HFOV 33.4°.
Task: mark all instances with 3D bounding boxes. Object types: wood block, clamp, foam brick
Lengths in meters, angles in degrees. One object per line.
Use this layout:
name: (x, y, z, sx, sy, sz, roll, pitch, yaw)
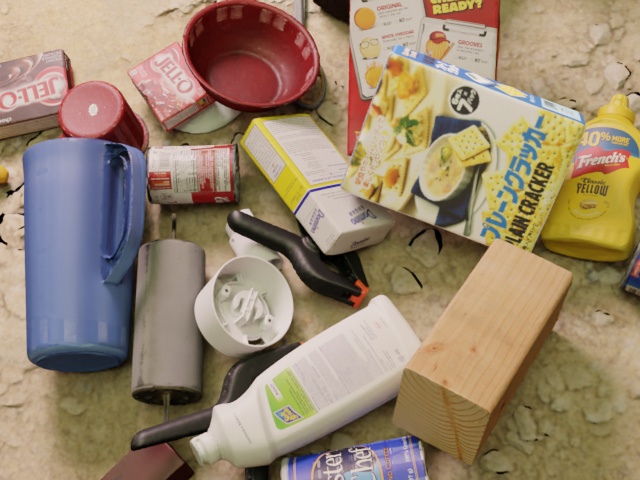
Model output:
wood block: (0.163, 0.105, 1.054, 0.090, 0.091, 0.205, 26, 48, 18)
clamp: (-0.069, 0.196, 1.105, 0.164, 0.036, 0.209, 47, 63, -2)
clamp: (-0.008, 0.001, 1.182, 0.171, 0.039, 0.120, 40, 50, 7)
foam brick: (-0.179, 0.246, 1.111, 0.078, 0.051, 0.053, -43, 68, -10)

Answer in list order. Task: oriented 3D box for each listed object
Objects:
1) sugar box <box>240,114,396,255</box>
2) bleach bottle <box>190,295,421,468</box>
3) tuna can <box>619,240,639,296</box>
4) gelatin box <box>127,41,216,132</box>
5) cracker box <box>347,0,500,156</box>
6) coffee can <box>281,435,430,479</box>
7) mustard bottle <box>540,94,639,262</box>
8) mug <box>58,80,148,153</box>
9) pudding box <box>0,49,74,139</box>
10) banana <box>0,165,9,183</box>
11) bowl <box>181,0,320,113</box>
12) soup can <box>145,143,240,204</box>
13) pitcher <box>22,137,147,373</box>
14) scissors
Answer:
sugar box: (-0.003, -0.064, 1.192, 0.093, 0.048, 0.176, -12, 59, -44)
bleach bottle: (-0.017, 0.152, 1.080, 0.250, 0.068, 0.103, -25, 60, -20)
tuna can: (0.343, 0.017, 1.108, 0.034, 0.086, 0.086, 23, 73, 14)
gelatin box: (-0.177, -0.184, 1.273, 0.073, 0.030, 0.089, -33, 69, -6)
cracker box: (0.116, -0.198, 1.188, 0.164, 0.072, 0.214, 2, 100, 9)
coffee can: (0.040, 0.253, 1.048, 0.140, 0.103, 0.103, -11, 67, 3)
mustard bottle: (0.308, -0.074, 1.164, 0.096, 0.058, 0.191, 8, 68, 28)
mug: (-0.268, -0.128, 1.260, 0.117, 0.081, 0.093, -36, 68, -7)
pudding box: (-0.360, -0.179, 1.317, 0.113, 0.039, 0.090, -14, 68, 3)
banana: (-0.461, -0.123, 1.311, 0.069, 0.037, 0.198, -41, 68, -7)
bowl: (-0.084, -0.203, 1.243, 0.162, 0.055, 0.162, 7, 57, -12)
soup can: (-0.144, -0.075, 1.221, 0.102, 0.068, 0.068, -2, 68, 0)
pitcher: (-0.257, 0.015, 1.172, 0.145, 0.149, 0.243, -2, 71, -4)
scissors: (-0.045, -0.243, 1.309, 0.096, 0.016, 0.202, -15, 66, 2)
